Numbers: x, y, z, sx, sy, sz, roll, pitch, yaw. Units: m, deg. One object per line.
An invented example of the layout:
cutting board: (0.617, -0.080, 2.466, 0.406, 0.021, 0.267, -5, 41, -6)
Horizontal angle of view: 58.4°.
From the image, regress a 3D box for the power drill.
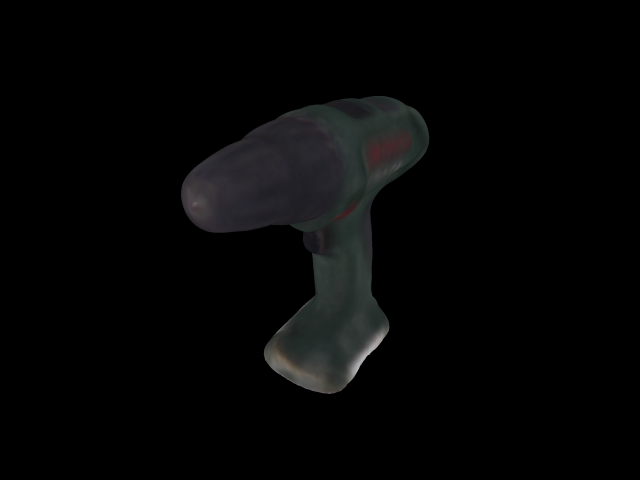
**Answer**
power drill: (0.004, 0.001, 0.400, 0.075, 0.208, 0.230, 20, 40, 26)
